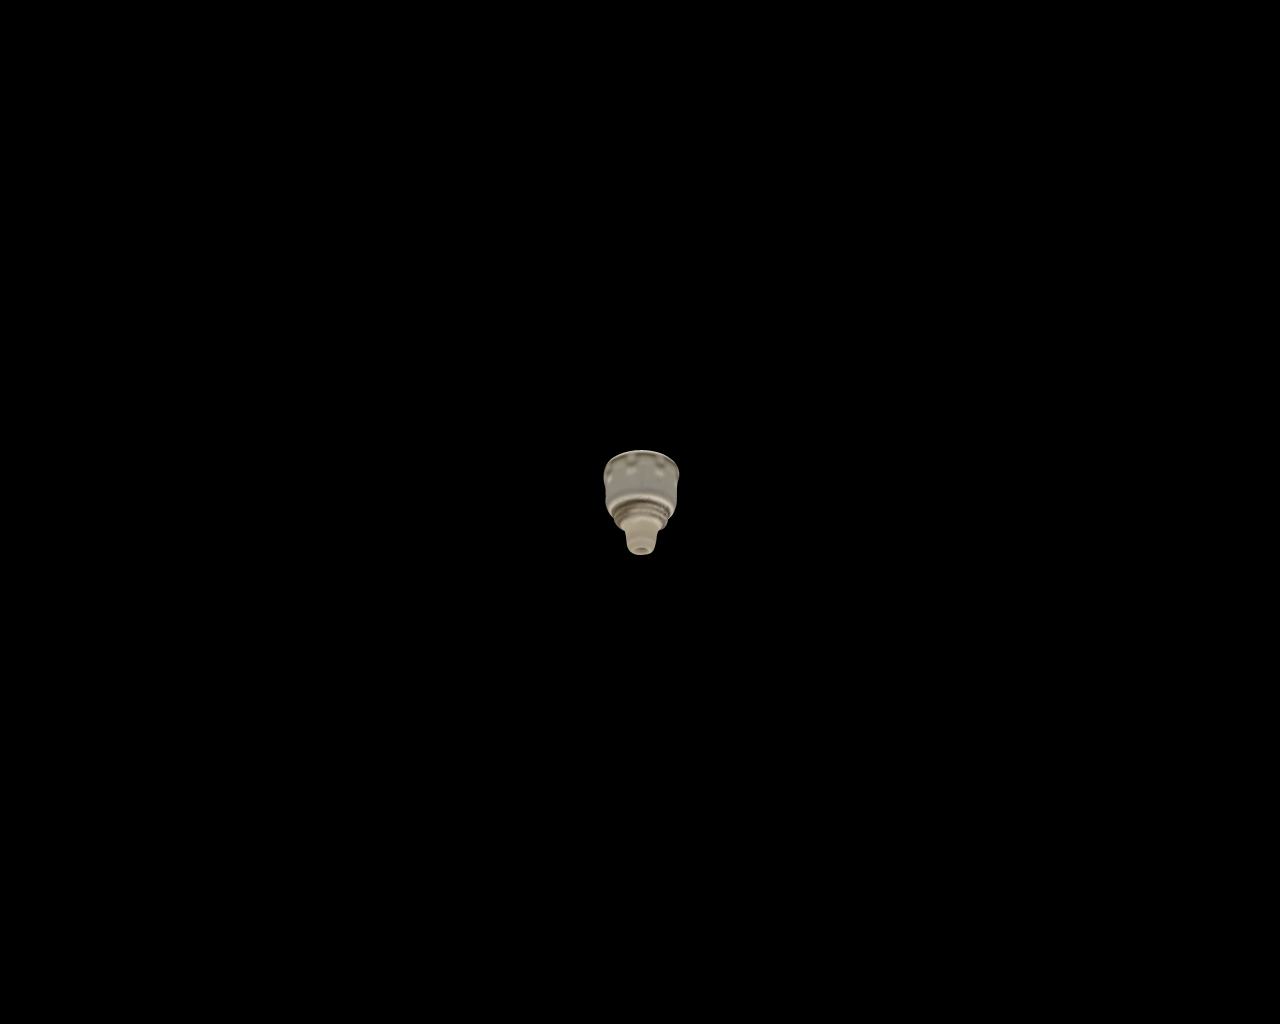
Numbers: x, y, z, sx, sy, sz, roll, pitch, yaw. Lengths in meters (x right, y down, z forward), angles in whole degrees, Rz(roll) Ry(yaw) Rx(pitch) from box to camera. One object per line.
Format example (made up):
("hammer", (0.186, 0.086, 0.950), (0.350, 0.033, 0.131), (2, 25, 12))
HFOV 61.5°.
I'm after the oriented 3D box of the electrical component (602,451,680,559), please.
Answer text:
("electrical component", (0.001, -0.003, 0.650), (0.048, 0.062, 0.048), (0, -29, 0))
